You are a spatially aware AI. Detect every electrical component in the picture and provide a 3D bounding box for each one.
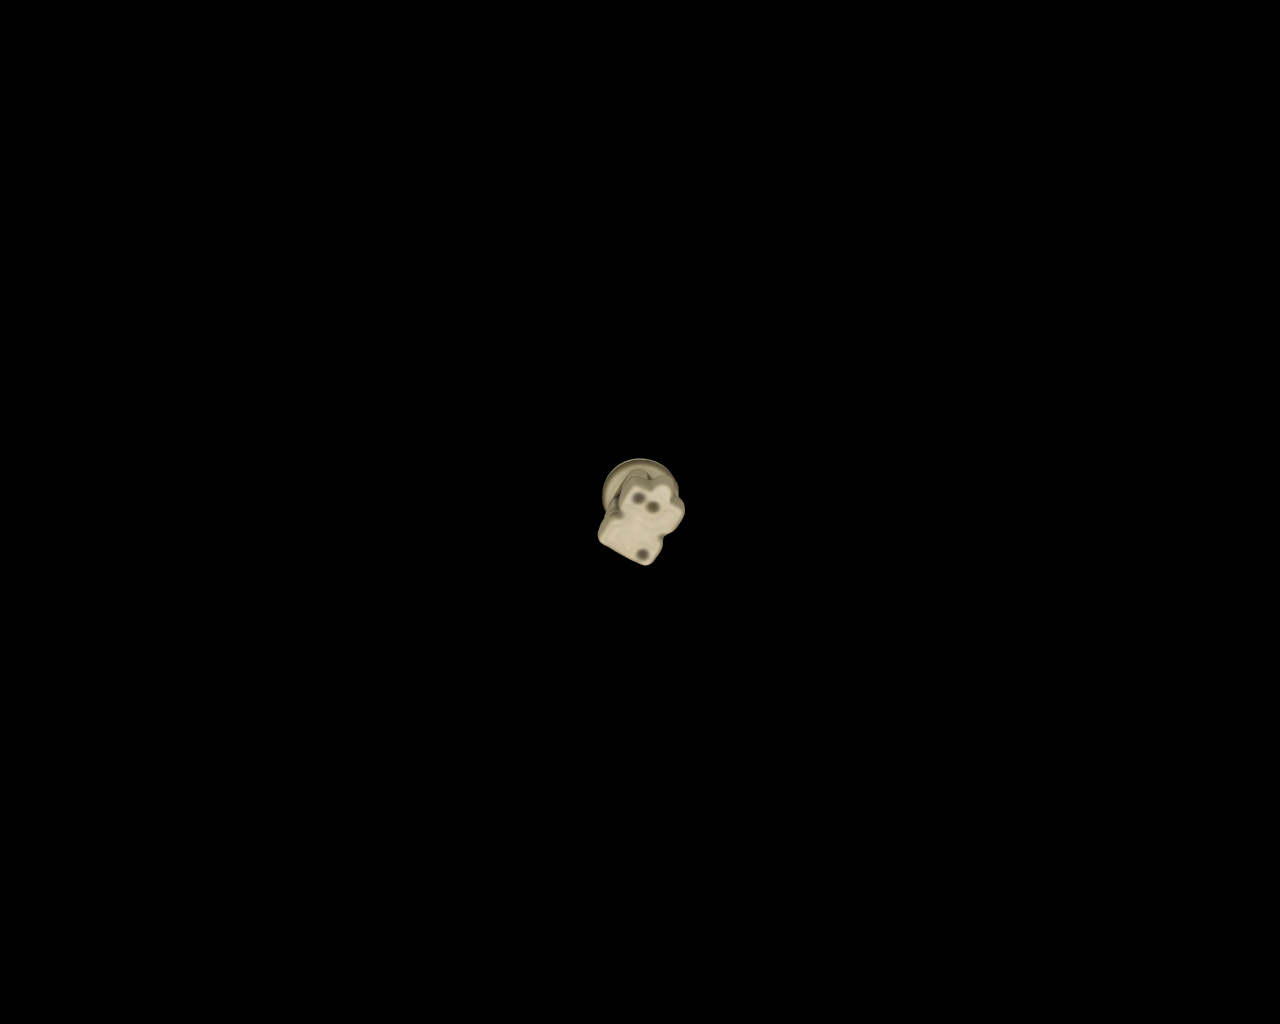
[{"bbox_3d":[0.001,-0.003,0.650,0.048,0.066,0.055,30,20,-12],"label":"electrical component"}]
